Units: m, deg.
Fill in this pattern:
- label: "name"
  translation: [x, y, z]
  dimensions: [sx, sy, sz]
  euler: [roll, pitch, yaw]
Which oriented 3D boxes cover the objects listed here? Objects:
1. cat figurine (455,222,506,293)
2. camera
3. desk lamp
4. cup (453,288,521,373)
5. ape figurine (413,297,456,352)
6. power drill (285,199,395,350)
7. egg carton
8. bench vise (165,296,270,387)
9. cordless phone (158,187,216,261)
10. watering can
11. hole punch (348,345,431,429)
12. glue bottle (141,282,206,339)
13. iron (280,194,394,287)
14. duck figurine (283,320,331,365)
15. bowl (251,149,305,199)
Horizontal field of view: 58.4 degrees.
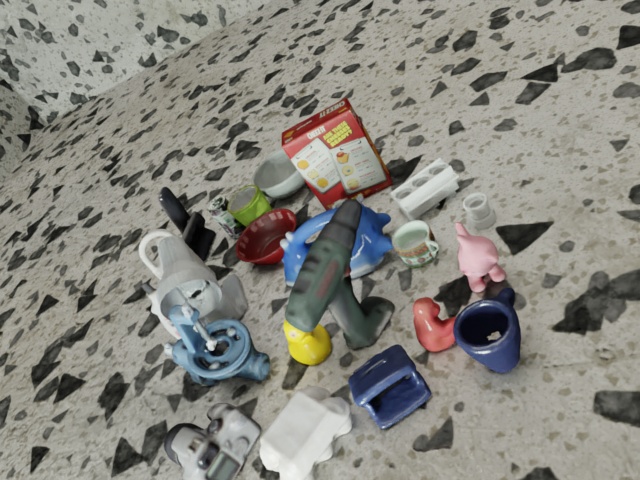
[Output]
- label: "cat figurine"
  translation: [0.251, 0.019, 0.933]
  dimensions: [0.067, 0.118, 0.127]
  euler: [-28, 36, 11]
- label: "camera"
  translation: [-0.198, 0.337, 0.961]
  dimensions: [0.136, 0.101, 0.143]
  euler: [6, 53, 43]
- label: "desk lamp"
  translation: [-0.251, 0.098, 1.176]
  dimensions: [0.118, 0.214, 0.202]
  euler: [-34, 36, 3]
- label: "cup"
  translation: [0.254, 0.135, 0.820]
  dimensions: [0.091, 0.095, 0.118]
  euler: [14, 59, 47]
- label: "ape figurine"
  translation: [0.176, 0.125, 0.898]
  dimensions: [0.076, 0.092, 0.077]
  euler: [-41, 36, -7]
- label: "power drill"
  translation: [0.042, 0.076, 0.964]
  dimensions: [0.075, 0.209, 0.230]
  euler: [8, 54, 44]
- label: "egg carton"
  translation: [-0.022, 0.300, 0.884]
  dimensions: [0.107, 0.070, 0.150]
  euler: [16, 60, 48]
- label: "bench vise"
  translation: [-0.223, 0.195, 1.039]
  dimensions: [0.207, 0.220, 0.121]
  euler: [-21, 39, 21]
- label: "cordless phone"
  translation: [-0.358, -0.031, 1.435]
  dimensions: [0.094, 0.186, 0.147]
  euler: [-19, 39, 22]
- label: "watering can"
  translation: [-0.339, 0.051, 1.319]
  dimensions: [0.172, 0.195, 0.101]
  euler: [16, 60, 48]
- label: "hole punch"
  translation: [0.094, 0.212, 0.869]
  dimensions: [0.108, 0.091, 0.101]
  euler: [-36, 36, 1]
- label: "glue bottle"
  translation: [-0.319, 0.146, 1.213]
  dimensions: [0.078, 0.174, 0.037]
  euler: [-26, 37, 14]
- label: "iron"
  translation: [0.010, 0.004, 1.128]
  dimensions: [0.258, 0.142, 0.118]
  euler: [-23, 38, 18]
- label: "duck figurine"
  translation: [-0.035, 0.168, 1.030]
  dimensions: [0.077, 0.086, 0.104]
  euler: [-43, 36, -9]
- label: "bowl"
  translation: [-0.087, -0.159, 1.450]
  dimensions: [0.167, 0.075, 0.167]
  euler: [-22, 38, 19]
